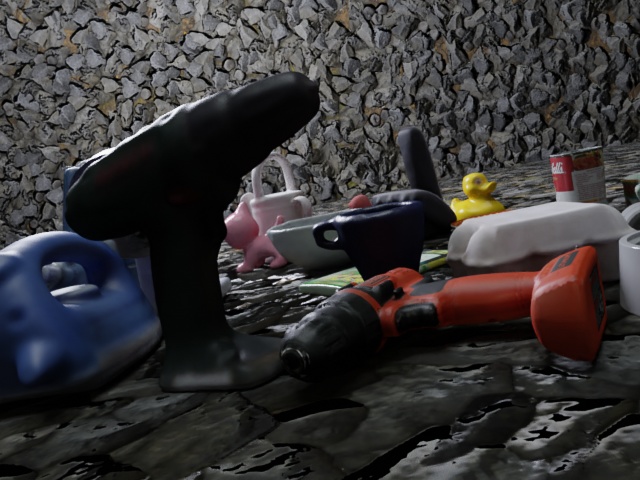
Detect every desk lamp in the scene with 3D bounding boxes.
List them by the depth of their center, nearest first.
[{"bbox_3d":[-0.198,-0.009,0.697,0.118,0.213,0.203,-11,7,4],"label":"desk lamp"}]

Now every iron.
[{"bbox_3d":[-0.229,0.053,0.534,0.118,0.141,0.258,-10,7,11],"label":"iron"}]

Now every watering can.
[{"bbox_3d":[-0.083,-0.062,1.047,0.172,0.194,0.101,-8,7,25],"label":"watering can"}]

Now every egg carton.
[{"bbox_3d":[0.193,0.008,0.516,0.150,0.069,0.107,-12,7,-5],"label":"egg carton"}]

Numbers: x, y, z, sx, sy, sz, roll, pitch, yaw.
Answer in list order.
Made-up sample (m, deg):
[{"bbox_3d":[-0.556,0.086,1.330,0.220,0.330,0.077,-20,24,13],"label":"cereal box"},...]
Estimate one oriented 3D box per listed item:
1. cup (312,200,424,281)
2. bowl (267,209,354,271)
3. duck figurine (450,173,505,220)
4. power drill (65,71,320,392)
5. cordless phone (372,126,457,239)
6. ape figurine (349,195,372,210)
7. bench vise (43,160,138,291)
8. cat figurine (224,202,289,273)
[{"bbox_3d":[0.053,0.016,0.580,0.117,0.095,0.092,-9,7,17],"label":"cup"},{"bbox_3d":[0.008,0.003,0.859,0.167,0.075,0.167,-11,6,2],"label":"bowl"},{"bbox_3d":[0.284,-0.080,1.054,0.078,0.086,0.104,-17,9,-40],"label":"duck figurine"},{"bbox_3d":[-0.085,0.002,0.432,0.229,0.208,0.076,-8,7,24],"label":"power drill"},{"bbox_3d":[0.147,-0.095,0.976,0.094,0.185,0.147,-16,8,-36],"label":"cordless phone"},{"bbox_3d":[0.072,-0.029,0.951,0.076,0.092,0.078,-8,7,28],"label":"ape figurine"},{"bbox_3d":[-0.300,0.002,0.752,0.121,0.220,0.207,-12,7,-10],"label":"bench vise"},{"bbox_3d":[-0.113,-0.008,0.972,0.127,0.118,0.067,-9,7,20],"label":"cat figurine"}]
